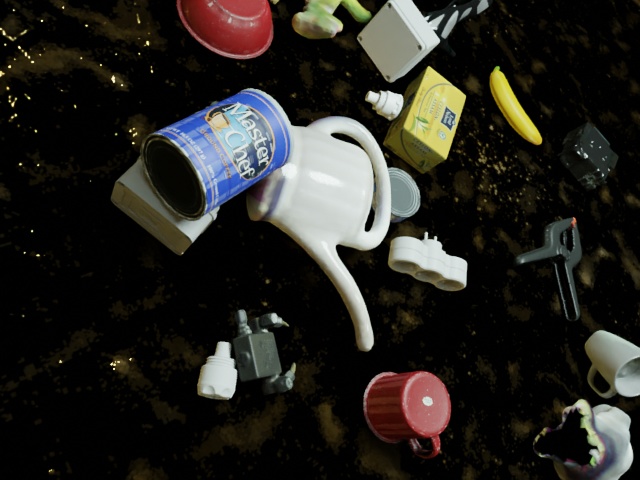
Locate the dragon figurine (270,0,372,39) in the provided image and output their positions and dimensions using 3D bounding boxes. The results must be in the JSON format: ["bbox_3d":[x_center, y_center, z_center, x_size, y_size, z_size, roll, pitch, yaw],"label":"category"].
[{"bbox_3d":[-0.029,-0.503,0.909,0.244,0.120,0.417,-11,66,-24],"label":"dragon figurine"}]

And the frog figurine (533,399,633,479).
[{"bbox_3d":[0.438,0.325,0.807,0.158,0.124,0.137,21,94,-31],"label":"frog figurine"}]

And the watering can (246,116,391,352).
[{"bbox_3d":[0.002,-0.036,0.714,0.223,0.102,0.354,16,63,-22],"label":"watering can"}]
